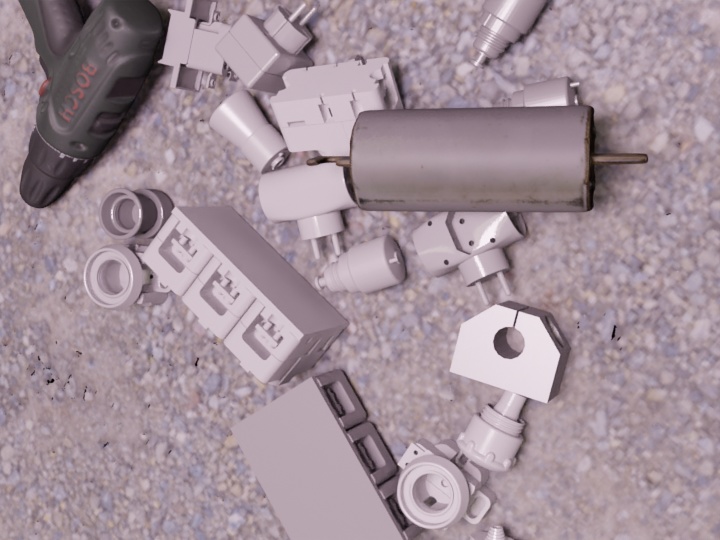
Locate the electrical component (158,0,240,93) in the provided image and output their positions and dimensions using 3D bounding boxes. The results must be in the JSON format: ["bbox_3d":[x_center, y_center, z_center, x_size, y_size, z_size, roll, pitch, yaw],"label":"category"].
[{"bbox_3d":[-0.130,-0.190,0.911,0.064,0.042,0.081,15,100,18],"label":"electrical component"}]

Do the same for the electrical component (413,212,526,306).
[{"bbox_3d":[0.091,-0.012,0.826,0.077,0.043,0.079,-26,80,22],"label":"electrical component"}]

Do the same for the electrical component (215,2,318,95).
[{"bbox_3d":[-0.065,-0.186,0.870,0.077,0.066,0.047,-44,77,19],"label":"electrical component"}]

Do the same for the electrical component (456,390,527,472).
[{"bbox_3d":[0.107,0.121,0.830,0.048,0.048,0.062,29,96,19],"label":"electrical component"}]

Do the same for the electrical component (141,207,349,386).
[{"bbox_3d":[-0.096,0.020,0.883,0.150,0.089,0.061,44,108,15],"label":"electrical component"}]

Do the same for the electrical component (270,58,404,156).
[{"bbox_3d":[-0.016,-0.126,0.850,0.089,0.050,0.055,-3,130,21],"label":"electrical component"}]

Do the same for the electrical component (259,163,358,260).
[{"bbox_3d":[-0.035,-0.048,0.879,0.077,0.043,0.079,-11,97,23],"label":"electrical component"}]

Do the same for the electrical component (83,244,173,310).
[{"bbox_3d":[-0.205,0.005,0.946,0.078,0.057,0.058,4,95,23],"label":"electrical component"}]

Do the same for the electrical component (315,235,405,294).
[{"bbox_3d":[0.000,0.000,0.868,0.078,0.040,0.040,-18,86,23],"label":"electrical component"}]

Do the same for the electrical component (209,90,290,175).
[{"bbox_3d":[-0.089,-0.112,0.899,0.044,0.044,0.065,-45,81,19],"label":"electrical component"}]

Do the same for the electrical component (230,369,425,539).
[{"bbox_3d":[-0.023,0.168,0.877,0.089,0.062,0.150,-34,80,21],"label":"electrical component"}]

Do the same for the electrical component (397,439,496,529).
[{"bbox_3d":[0.063,0.170,0.843,0.078,0.057,0.058,37,106,17],"label":"electrical component"}]

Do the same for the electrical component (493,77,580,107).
[{"bbox_3d":[0.129,-0.119,0.807,0.078,0.040,0.040,-9,90,23],"label":"electrical component"}]

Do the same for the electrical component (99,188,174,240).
[{"bbox_3d":[-0.194,-0.049,0.939,0.045,0.055,0.045,1,94,23],"label":"electrical component"}]

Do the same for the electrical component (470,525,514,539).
[{"bbox_3d":[0.103,0.239,0.838,0.043,0.043,0.081,6,96,22],"label":"electrical component"}]

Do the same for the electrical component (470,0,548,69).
[{"bbox_3d":[0.109,-0.188,0.811,0.040,0.040,0.078,37,106,17],"label":"electrical component"}]
